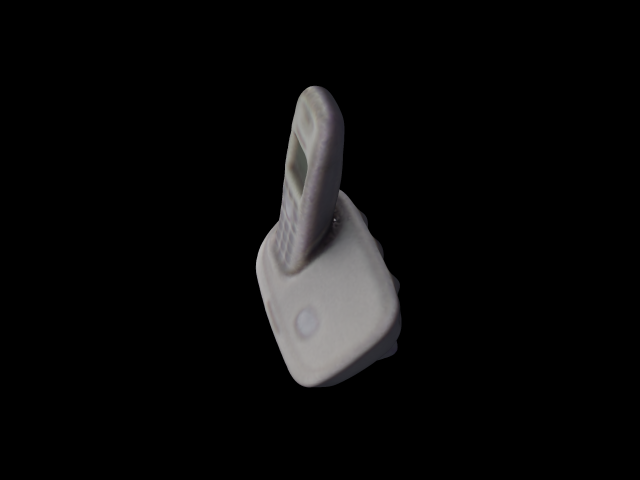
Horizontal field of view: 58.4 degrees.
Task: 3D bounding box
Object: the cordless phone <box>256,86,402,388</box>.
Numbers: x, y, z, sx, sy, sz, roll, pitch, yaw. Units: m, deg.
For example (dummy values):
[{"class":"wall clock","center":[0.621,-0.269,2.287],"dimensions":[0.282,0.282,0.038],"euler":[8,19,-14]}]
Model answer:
[{"class":"cordless phone","center":[0.004,0.001,0.400],"dimensions":[0.094,0.185,0.147],"euler":[-17,51,-13]}]
